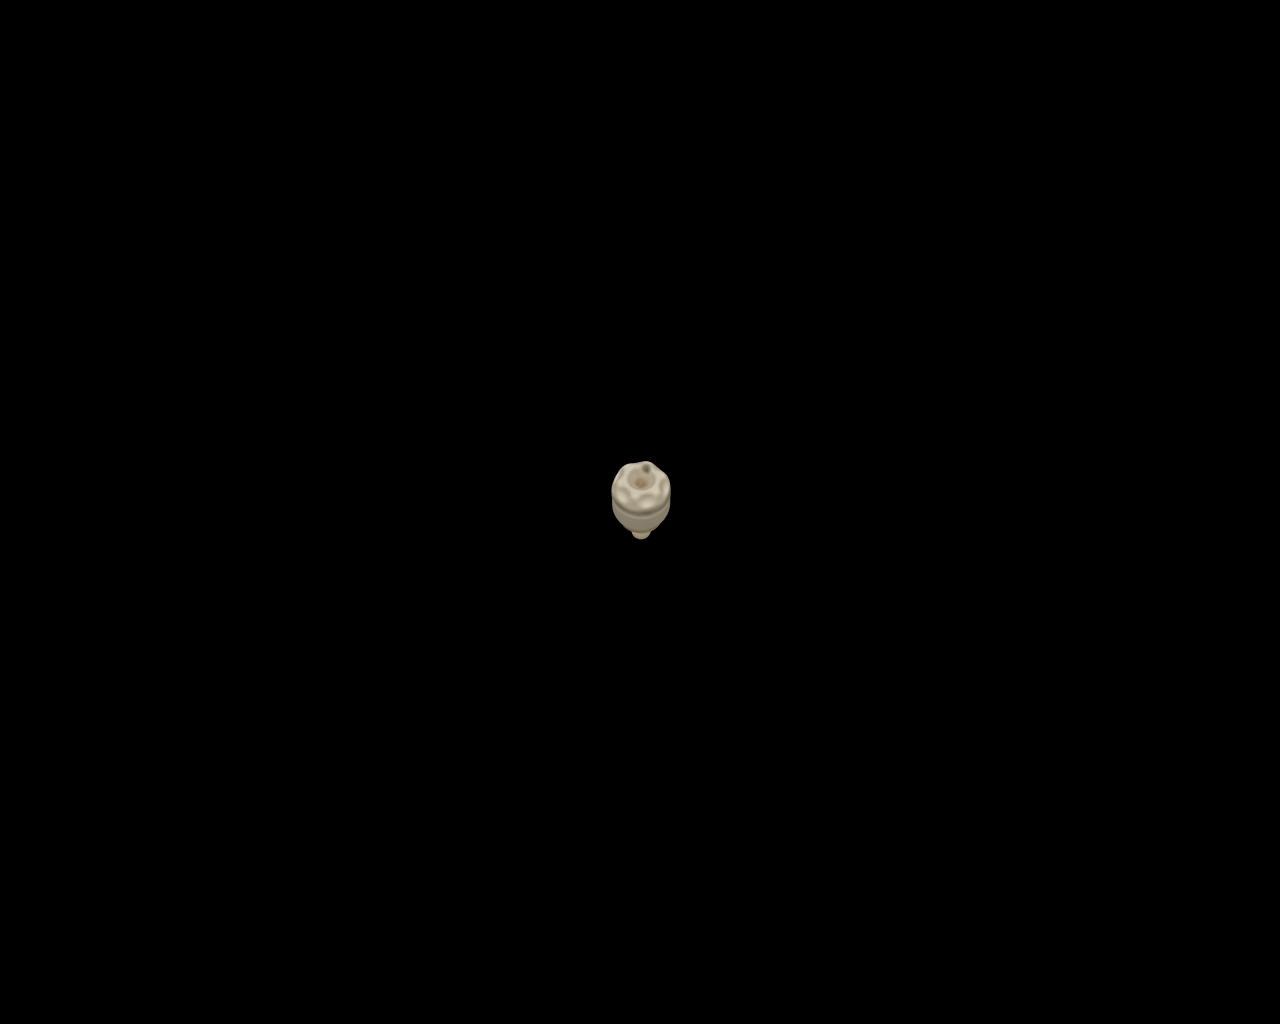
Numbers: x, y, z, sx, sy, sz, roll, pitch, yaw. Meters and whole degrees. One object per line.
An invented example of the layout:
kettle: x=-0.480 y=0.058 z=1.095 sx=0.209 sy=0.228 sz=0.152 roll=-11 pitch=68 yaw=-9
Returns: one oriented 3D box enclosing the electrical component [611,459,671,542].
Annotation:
electrical component: x=0.001 y=-0.003 z=0.650 sx=0.035 sy=0.035 sz=0.061 roll=0 pitch=-34 yaw=0
